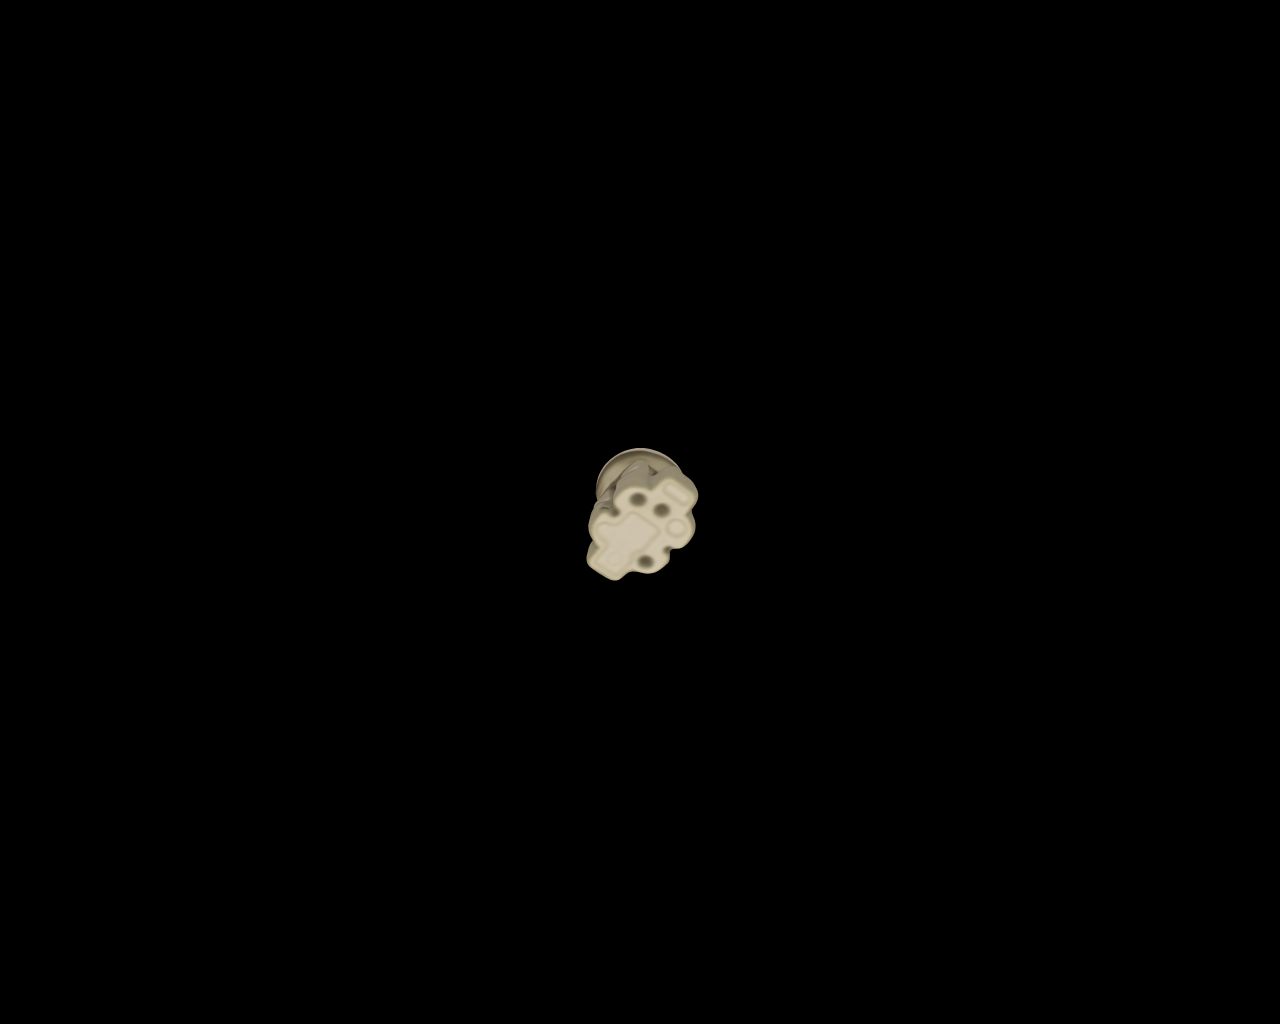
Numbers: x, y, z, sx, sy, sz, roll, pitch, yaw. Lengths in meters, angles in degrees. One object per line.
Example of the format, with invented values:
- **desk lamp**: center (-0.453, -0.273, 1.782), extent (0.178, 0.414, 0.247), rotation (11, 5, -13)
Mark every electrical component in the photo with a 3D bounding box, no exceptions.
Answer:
- **electrical component**: center (0.001, -0.003, 0.650), extent (0.058, 0.078, 0.057), rotation (36, 24, -18)
